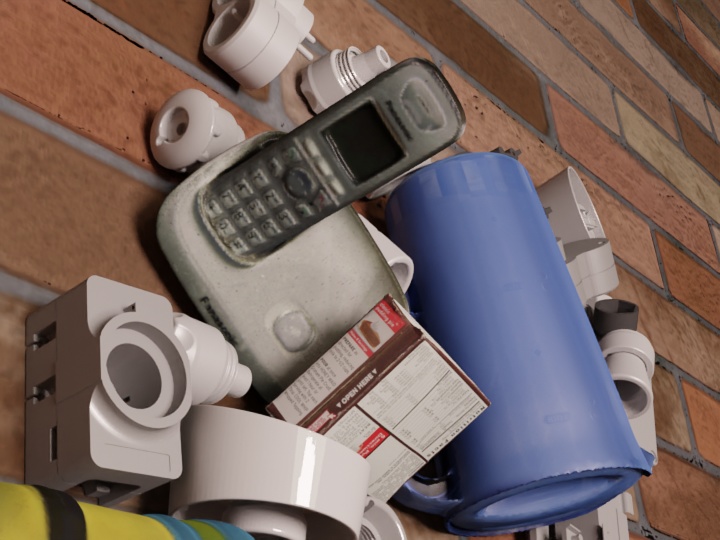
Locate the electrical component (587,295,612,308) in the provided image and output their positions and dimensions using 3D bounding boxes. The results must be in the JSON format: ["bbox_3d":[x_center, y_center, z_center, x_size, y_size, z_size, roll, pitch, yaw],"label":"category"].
[{"bbox_3d":[0.209,0.047,0.948,0.066,0.047,0.076,41,38,-28],"label":"electrical component"}]

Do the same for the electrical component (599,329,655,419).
[{"bbox_3d":[0.197,0.077,0.804,0.045,0.045,0.055,49,35,-21],"label":"electrical component"}]

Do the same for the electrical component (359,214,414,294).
[{"bbox_3d":[0.000,0.000,0.670,0.047,0.055,0.055,38,22,28],"label":"electrical component"}]

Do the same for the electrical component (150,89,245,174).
[{"bbox_3d":[-0.088,-0.074,0.629,0.062,0.048,0.048,23,49,-54],"label":"electrical component"}]

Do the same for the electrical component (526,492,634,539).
[{"bbox_3d":[0.157,0.169,0.773,0.079,0.063,0.121,38,40,-33],"label":"electrical component"}]

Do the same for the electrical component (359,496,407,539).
[{"bbox_3d":[-0.007,0.151,0.574,0.055,0.047,0.055,33,43,-37],"label":"electrical component"}]

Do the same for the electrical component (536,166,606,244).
[{"bbox_3d":[0.191,-0.039,0.969,0.099,0.064,0.099,33,43,-37],"label":"electrical component"}]

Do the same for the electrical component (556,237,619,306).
[{"bbox_3d":[0.144,-0.003,0.846,0.138,0.052,0.073,-23,103,-36],"label":"electrical component"}]

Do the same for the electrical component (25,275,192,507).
[{"bbox_3d":[-0.114,0.054,0.488,0.050,0.056,0.089,22,50,-45],"label":"electrical component"}]

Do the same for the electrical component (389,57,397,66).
[{"bbox_3d":[0.022,-0.137,0.823,0.055,0.045,0.045,24,49,-44],"label":"electrical component"}]

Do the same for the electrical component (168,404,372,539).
[{"bbox_3d":[-0.044,0.101,0.517,0.099,0.099,0.064,33,49,-37],"label":"electrical component"}]

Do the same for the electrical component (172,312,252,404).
[{"bbox_3d":[-0.083,0.049,0.547,0.062,0.043,0.043,28,46,-43],"label":"electrical component"}]

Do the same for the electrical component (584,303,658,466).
[{"bbox_3d":[0.187,0.100,0.870,0.109,0.056,0.108,41,38,-29],"label":"electrical component"}]

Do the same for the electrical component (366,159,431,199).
[{"bbox_3d":[0.015,-0.087,0.768,0.078,0.058,0.057,-22,83,-57],"label":"electrical component"}]

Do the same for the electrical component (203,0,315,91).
[{"bbox_3d":[-0.057,-0.172,0.733,0.074,0.052,0.138,38,39,-34],"label":"electrical component"}]

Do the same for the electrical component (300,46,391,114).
[{"bbox_3d":[-0.008,-0.138,0.765,0.043,0.062,0.043,41,36,-39],"label":"electrical component"}]
